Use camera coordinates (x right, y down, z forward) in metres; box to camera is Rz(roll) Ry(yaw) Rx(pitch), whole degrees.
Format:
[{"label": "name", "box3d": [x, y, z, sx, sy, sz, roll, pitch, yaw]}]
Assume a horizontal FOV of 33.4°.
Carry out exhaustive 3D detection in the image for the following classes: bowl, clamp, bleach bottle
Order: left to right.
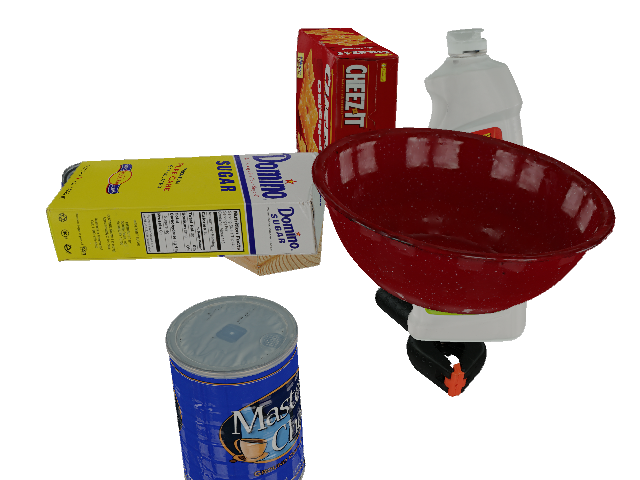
[{"label": "clamp", "box3d": [0.133, 0.094, 1.088, 0.120, 0.039, 0.171, -8, 34, -10]}, {"label": "bowl", "box3d": [0.072, -0.006, 0.578, 0.162, 0.055, 0.162, 6, 27, -3]}, {"label": "bleach bottle", "box3d": [0.116, -0.045, 0.874, 0.103, 0.251, 0.068, -1, 15, 15]}]

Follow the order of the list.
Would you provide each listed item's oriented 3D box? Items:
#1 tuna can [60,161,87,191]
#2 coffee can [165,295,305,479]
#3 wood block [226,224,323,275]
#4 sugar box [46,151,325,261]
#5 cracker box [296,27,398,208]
[{"label": "tuna can", "box3d": [-0.198, -0.038, 0.988, 0.086, 0.034, 0.086, 12, 28, -7]}, {"label": "coffee can", "box3d": [-0.066, 0.130, 0.860, 0.103, 0.140, 0.103, -2, 31, 1]}, {"label": "wood block", "box3d": [-0.092, -0.034, 1.293, 0.090, 0.090, 0.206, -9, 21, -34]}, {"label": "sugar box", "box3d": [-0.087, -0.025, 0.728, 0.176, 0.048, 0.093, -4, 25, 6]}, {"label": "cracker box", "box3d": [0.023, -0.130, 1.129, 0.072, 0.164, 0.214, -3, 19, -9]}]
